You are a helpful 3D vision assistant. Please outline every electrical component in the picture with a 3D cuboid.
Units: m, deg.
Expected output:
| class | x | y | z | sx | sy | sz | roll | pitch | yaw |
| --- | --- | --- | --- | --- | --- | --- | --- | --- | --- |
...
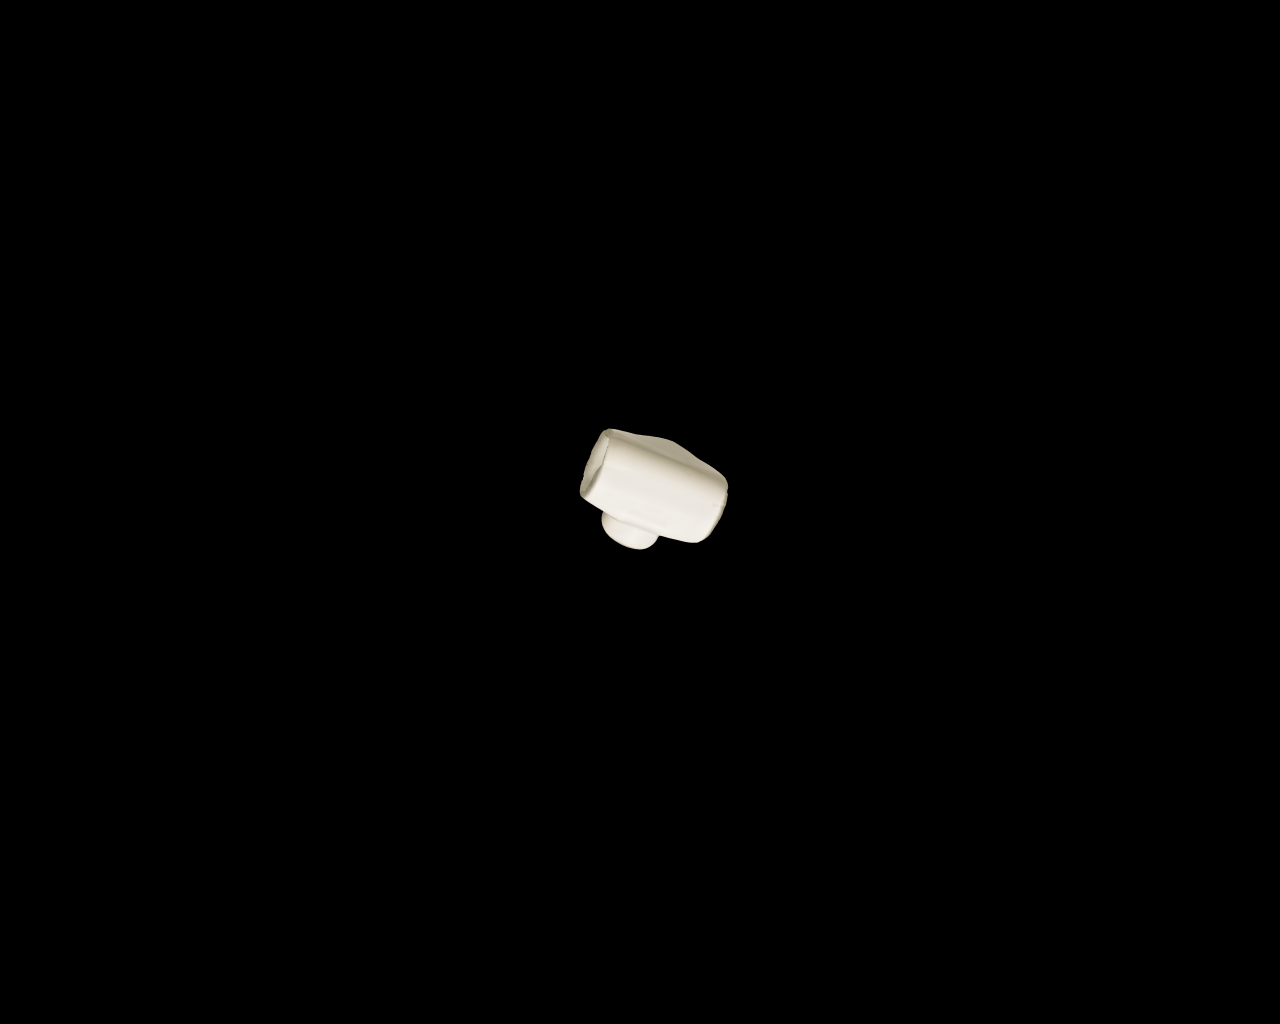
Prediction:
| class | x | y | z | sx | sy | sz | roll | pitch | yaw |
| --- | --- | --- | --- | --- | --- | --- | --- | --- | --- |
| electrical component | 0.001 | -0.003 | 0.650 | 0.077 | 0.079 | 0.043 | 21 | 35 | -15 |
